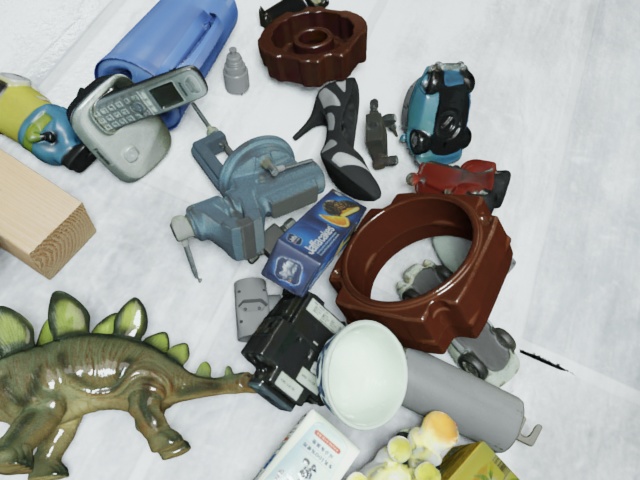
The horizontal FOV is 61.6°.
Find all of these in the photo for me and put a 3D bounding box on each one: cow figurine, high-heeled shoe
[{"bbox_3d":[0.093,0.274,0.635,0.167,0.098,0.068,-30,68,-27],"label":"cow figurine"},{"bbox_3d":[0.056,-0.156,0.800,0.145,0.086,0.249,-40,50,-4],"label":"high-heeled shoe"}]

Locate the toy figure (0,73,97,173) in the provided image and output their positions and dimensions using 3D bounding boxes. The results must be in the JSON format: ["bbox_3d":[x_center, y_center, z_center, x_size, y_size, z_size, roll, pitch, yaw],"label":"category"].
[{"bbox_3d":[-0.397,-0.161,0.748,0.180,0.082,0.089,41,63,6],"label":"toy figure"}]

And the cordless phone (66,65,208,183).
[{"bbox_3d":[-0.223,-0.164,0.725,0.184,0.146,0.089,-15,54,10],"label":"cordless phone"}]

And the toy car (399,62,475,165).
[{"bbox_3d":[0.176,-0.203,0.856,0.109,0.161,0.103,-12,26,-26],"label":"toy car"}]

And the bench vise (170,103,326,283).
[{"bbox_3d":[-0.122,-0.081,0.749,0.224,0.128,0.241,-32,54,-12],"label":"bench vise"}]

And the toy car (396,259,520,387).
[{"bbox_3d":[0.191,0.115,0.748,0.073,0.056,0.202,-37,76,-17],"label":"toy car"}]

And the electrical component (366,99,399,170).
[{"bbox_3d":[0.100,-0.163,0.852,0.045,0.078,0.102,-4,59,13],"label":"electrical component"}]

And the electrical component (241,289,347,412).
[{"bbox_3d":[-0.028,0.140,0.669,0.114,0.058,0.134,44,61,-17],"label":"electrical component"}]

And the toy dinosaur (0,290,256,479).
[{"bbox_3d":[-0.301,0.164,0.611,0.471,0.105,0.199,-1,56,-17],"label":"toy dinosaur"}]

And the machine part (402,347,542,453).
[{"bbox_3d":[0.167,0.202,0.691,0.243,0.079,0.079,26,64,1],"label":"machine part"}]

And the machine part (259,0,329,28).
[{"bbox_3d":[-0.052,-0.411,0.951,0.084,0.039,0.139,44,64,1],"label":"machine part"}]

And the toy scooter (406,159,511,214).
[{"bbox_3d":[0.207,-0.084,0.810,0.135,0.075,0.184,18,23,23],"label":"toy scooter"}]

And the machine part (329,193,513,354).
[{"bbox_3d":[0.127,0.033,0.694,0.201,0.087,0.201,7,56,42],"label":"machine part"}]

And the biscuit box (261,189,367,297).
[{"bbox_3d":[-0.001,-0.002,0.705,0.063,0.059,0.203,31,31,7],"label":"biscuit box"}]

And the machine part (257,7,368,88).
[{"bbox_3d":[-0.010,-0.315,0.876,0.179,0.056,0.179,-3,49,3],"label":"machine part"}]

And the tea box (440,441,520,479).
[{"bbox_3d":[0.142,0.319,0.622,0.169,0.098,0.068,-37,77,-21],"label":"tea box"}]

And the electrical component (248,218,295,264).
[{"bbox_3d":[-0.058,0.012,0.765,0.063,0.021,0.094,44,65,10],"label":"electrical component"}]

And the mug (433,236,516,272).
[{"bbox_3d":[0.226,0.017,0.788,0.109,0.080,0.107,-21,62,-39],"label":"mug"}]
